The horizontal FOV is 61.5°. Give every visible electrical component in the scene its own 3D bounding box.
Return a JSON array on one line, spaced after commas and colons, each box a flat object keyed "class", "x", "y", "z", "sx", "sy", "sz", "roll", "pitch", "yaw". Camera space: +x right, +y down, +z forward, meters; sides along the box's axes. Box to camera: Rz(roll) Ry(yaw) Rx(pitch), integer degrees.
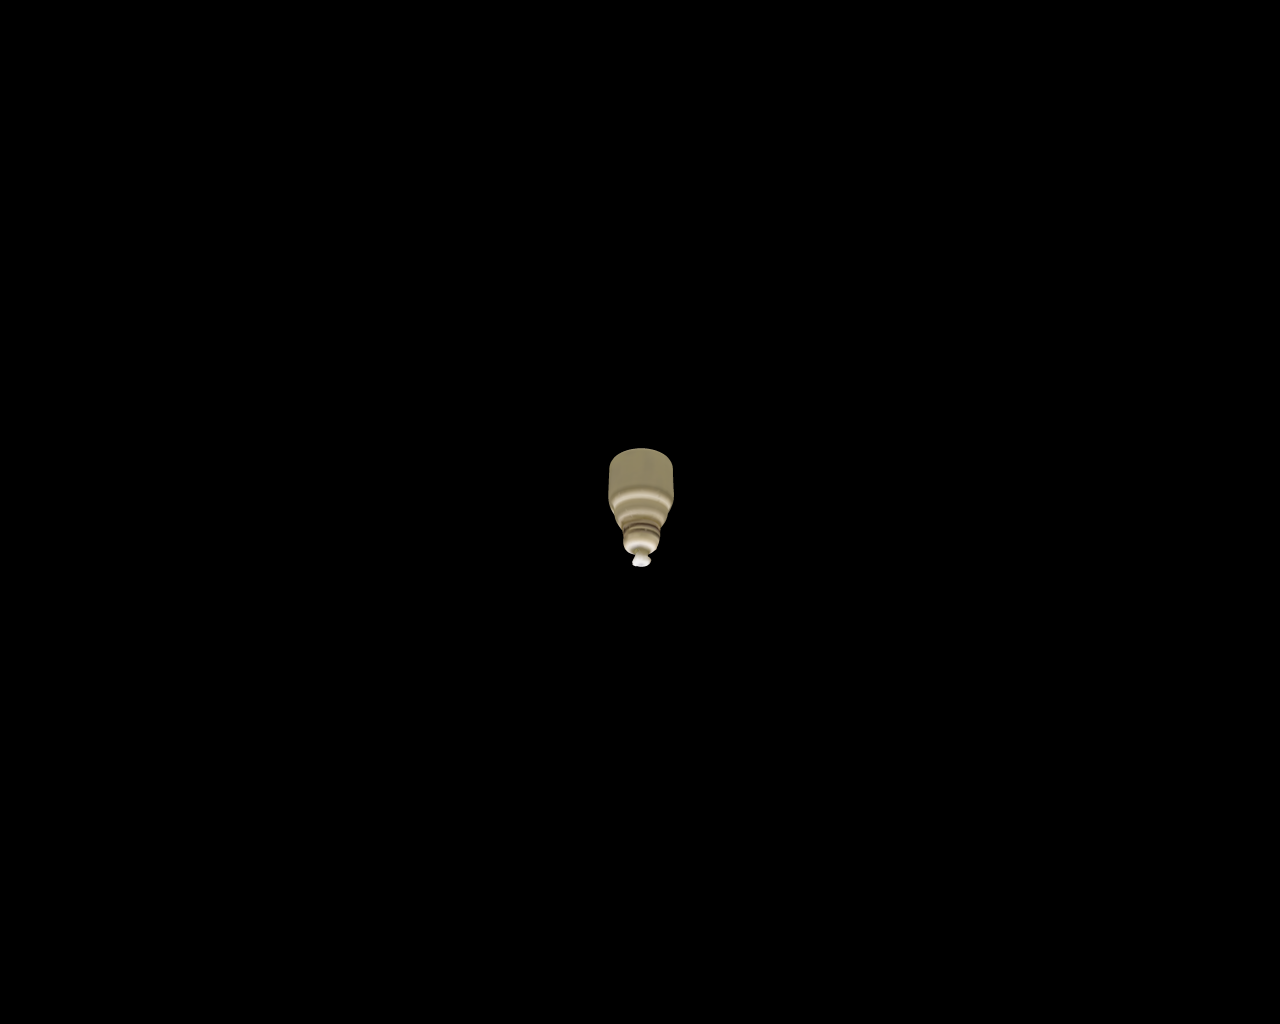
[{"class": "electrical component", "x": 0.001, "y": -0.003, "z": 0.650, "sx": 0.040, "sy": 0.078, "sz": 0.040, "roll": 0, "pitch": -31, "yaw": 0}]
